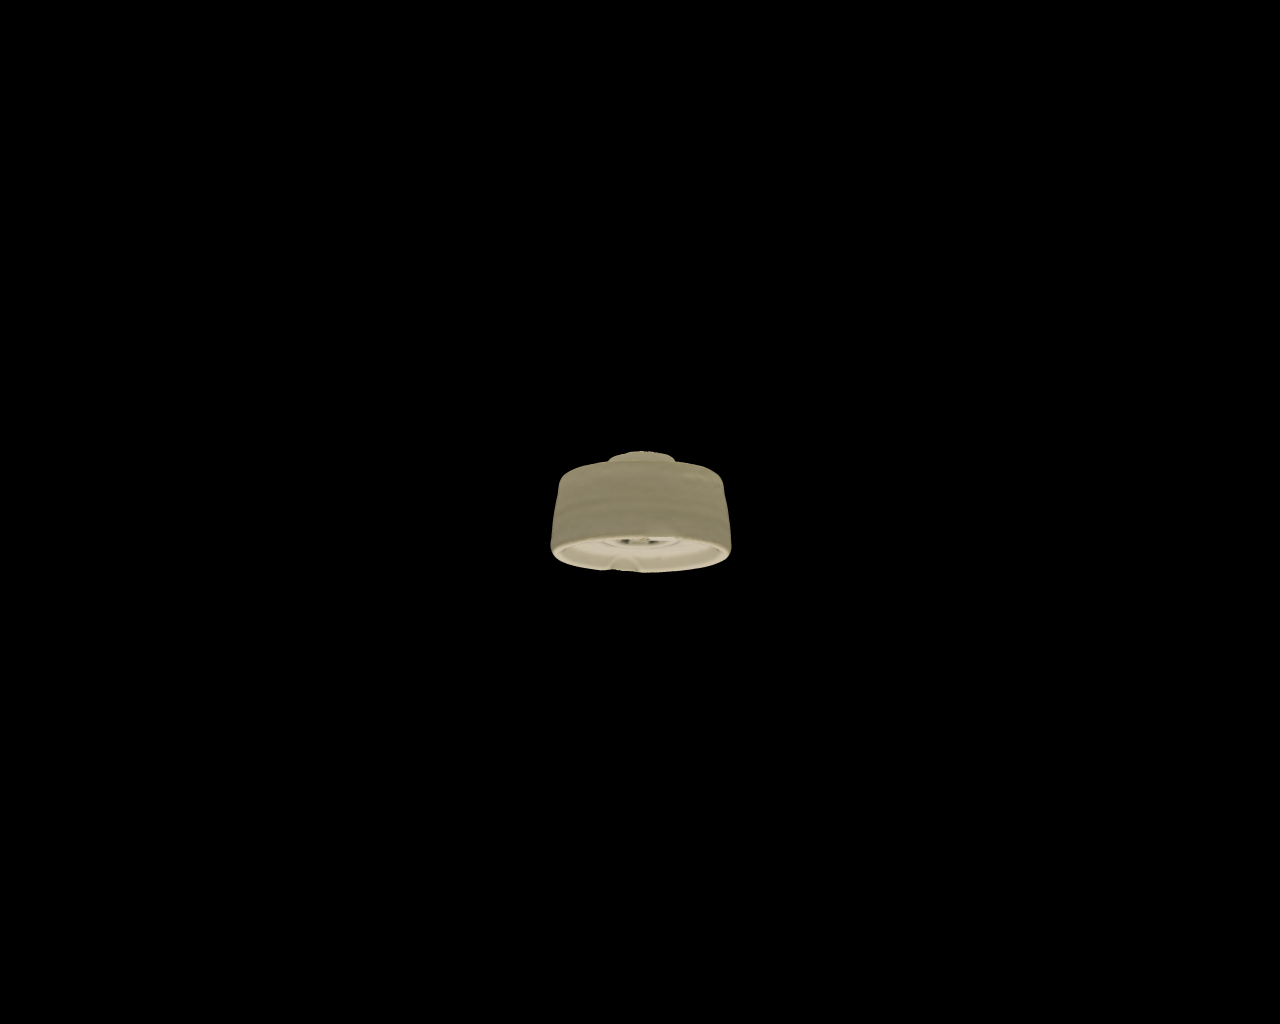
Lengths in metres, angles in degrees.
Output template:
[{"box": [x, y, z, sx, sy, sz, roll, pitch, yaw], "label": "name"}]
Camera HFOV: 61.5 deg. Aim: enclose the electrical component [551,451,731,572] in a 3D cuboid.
[{"box": [0.001, -0.003, 0.650, 0.108, 0.060, 0.108, 0, -14, 0], "label": "electrical component"}]
